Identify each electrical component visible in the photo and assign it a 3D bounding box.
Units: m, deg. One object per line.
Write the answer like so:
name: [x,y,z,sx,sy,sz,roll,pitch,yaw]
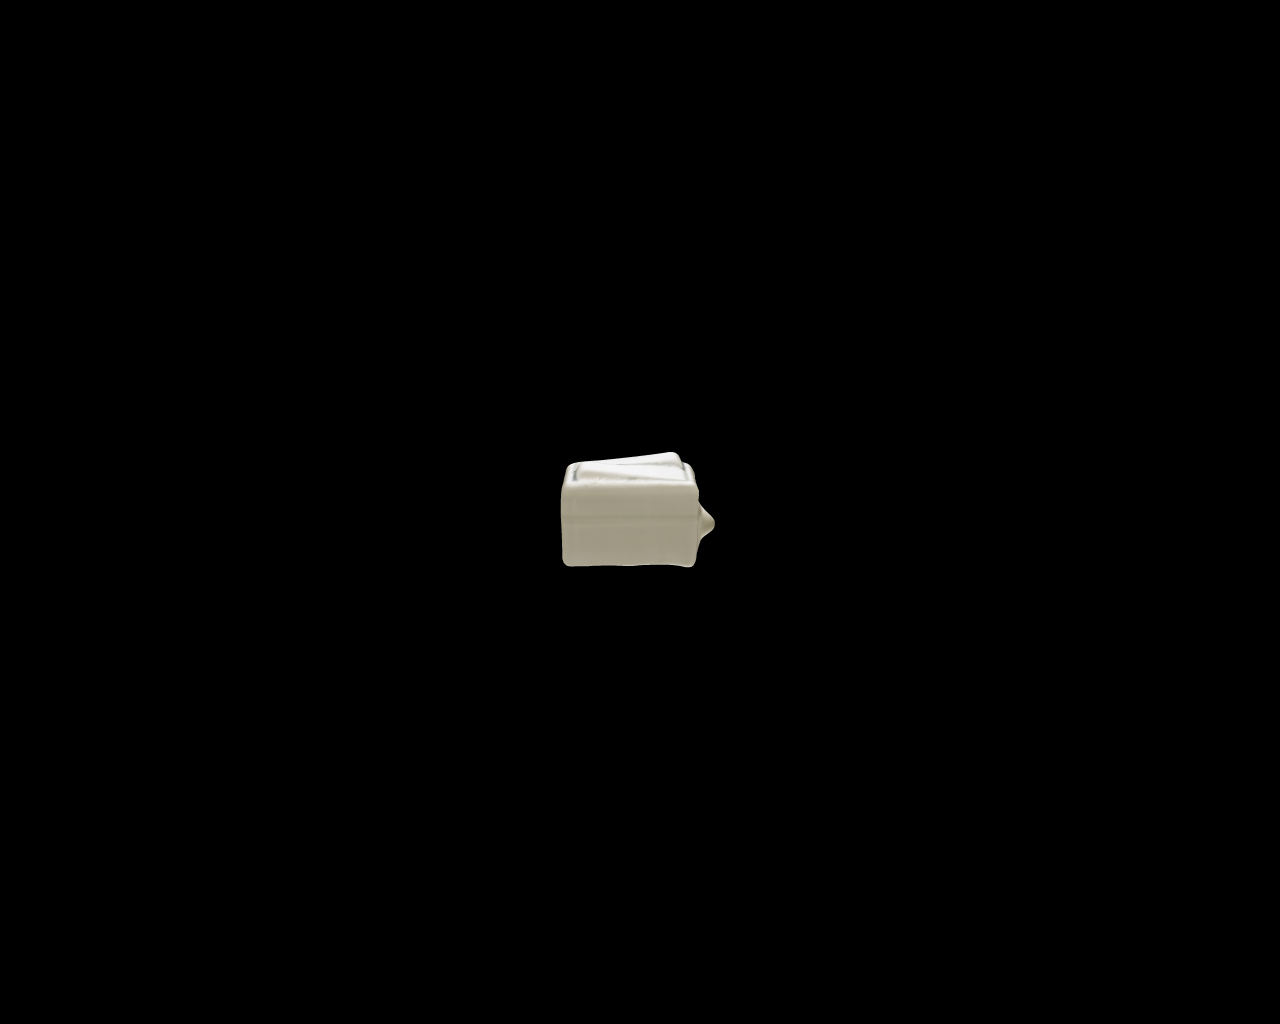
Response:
electrical component: [0.001,-0.003,0.650,0.096,0.061,0.062,0,16,0]
